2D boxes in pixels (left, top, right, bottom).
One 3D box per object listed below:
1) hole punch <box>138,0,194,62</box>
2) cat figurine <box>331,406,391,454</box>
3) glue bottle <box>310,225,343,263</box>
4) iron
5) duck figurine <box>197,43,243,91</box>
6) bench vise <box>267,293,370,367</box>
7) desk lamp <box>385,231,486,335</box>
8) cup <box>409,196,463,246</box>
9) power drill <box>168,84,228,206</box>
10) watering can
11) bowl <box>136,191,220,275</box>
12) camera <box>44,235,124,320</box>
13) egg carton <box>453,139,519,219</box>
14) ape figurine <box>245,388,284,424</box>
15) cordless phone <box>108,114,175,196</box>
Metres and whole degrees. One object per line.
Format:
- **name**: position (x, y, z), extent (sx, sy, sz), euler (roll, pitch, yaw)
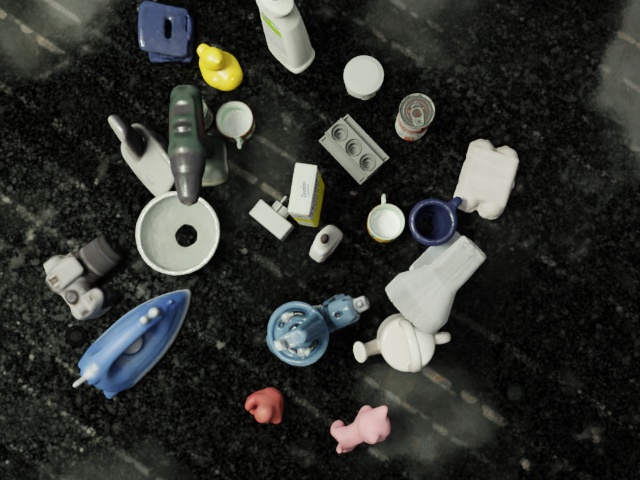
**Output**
- **hole punch**: position (-0.312, -0.427, 1.170), extent (0.101, 0.091, 0.109), euler (-1, 86, 2)
- **cat figurine**: position (0.082, 0.363, 1.083), extent (0.128, 0.118, 0.067), euler (-32, 85, 0)
- **glue bottle**: position (0.010, 0.004, 1.085), extent (0.037, 0.173, 0.078), euler (36, 88, 5)
- **iron**: position (-0.359, 0.188, 1.100), extent (0.118, 0.141, 0.258), euler (44, 88, 5)
- **duck figurine**: position (-0.207, -0.357, 1.164), extent (0.104, 0.086, 0.077), euler (43, 88, 5)
- **bench vise**: position (-0.015, 0.149, 1.052), extent (0.207, 0.220, 0.121), euler (-43, 85, -1)
- **desk lamp**: position (0.219, 0.067, 1.053), extent (0.118, 0.213, 0.203), euler (43, 88, 5)
- **cup**: position (0.224, -0.040, 1.120), extent (0.118, 0.095, 0.091), euler (-42, 85, -1)
- **power drill**: position (-0.233, -0.166, 1.089), extent (0.075, 0.208, 0.230), euler (-7, 85, 2)
- **watering can**: position (0.153, 0.195, 1.055), extent (0.173, 0.194, 0.101), euler (-31, 85, 0)
- **bowl**: position (-0.275, -0.012, 1.146), extent (0.167, 0.075, 0.167), euler (0, 86, 2)
- **camera**: position (-0.455, 0.066, 1.133), extent (0.137, 0.101, 0.143), euler (-38, 85, -1)
- **egg carton**: position (0.330, -0.120, 1.135), extent (0.107, 0.069, 0.150), euler (17, 86, 3)
- **ape figurine**: position (-0.105, 0.327, 1.105), extent (0.076, 0.092, 0.078), euler (-44, 85, -1)
- **cordless phone**: position (-0.341, -0.164, 1.104), extent (0.094, 0.185, 0.147), euler (-42, 85, -1)
